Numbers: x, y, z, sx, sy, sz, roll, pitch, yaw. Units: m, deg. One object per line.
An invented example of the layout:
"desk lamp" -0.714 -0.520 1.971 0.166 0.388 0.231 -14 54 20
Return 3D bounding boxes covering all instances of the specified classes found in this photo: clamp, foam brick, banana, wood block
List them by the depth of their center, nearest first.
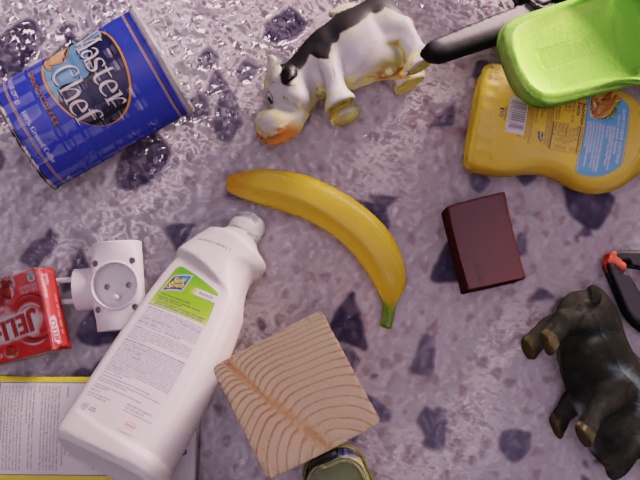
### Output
"wood block" -0.017 0.118 0.844 0.090 0.206 0.091 -27 86 -2
"foam brick" 0.142 0.004 0.932 0.053 0.051 0.078 -12 84 0
"clamp" 0.319 0.071 0.932 0.171 0.039 0.120 24 78 7
"banana" 0.009 -0.010 0.941 0.198 0.037 0.069 42 85 4
"clamp" 0.184 -0.217 0.948 0.209 0.036 0.164 5 66 -14

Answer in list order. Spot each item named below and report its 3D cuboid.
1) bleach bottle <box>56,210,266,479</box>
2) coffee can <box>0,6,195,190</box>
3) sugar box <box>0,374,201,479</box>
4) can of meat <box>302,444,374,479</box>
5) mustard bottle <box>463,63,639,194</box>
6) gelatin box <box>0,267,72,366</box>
"bleach bottle" -0.110 0.082 0.890 0.103 0.068 0.250 21 62 19
"coffee can" -0.194 -0.122 0.920 0.140 0.103 0.103 -30 85 -3
"sugar box" -0.191 0.164 0.921 0.176 0.048 0.093 2 81 -3
"can of meat" 0.025 0.226 0.894 0.057 0.084 0.102 -24 84 -2
"mustard bottle" 0.228 -0.091 0.938 0.191 0.058 0.096 11 79 1
"gelatin box" -0.265 0.068 0.924 0.089 0.030 0.073 -15 84 20
